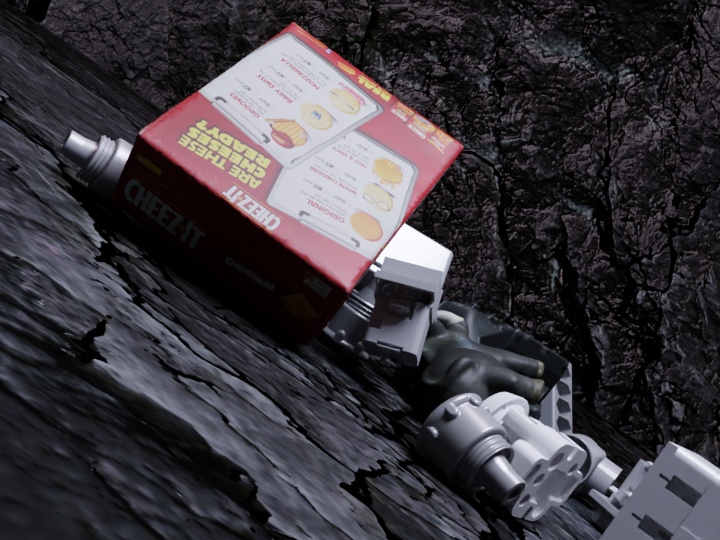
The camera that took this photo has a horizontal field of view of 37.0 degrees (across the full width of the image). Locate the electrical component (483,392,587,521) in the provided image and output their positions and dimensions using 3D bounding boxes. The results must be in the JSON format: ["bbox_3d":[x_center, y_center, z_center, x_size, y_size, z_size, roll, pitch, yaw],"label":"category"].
[{"bbox_3d":[0.094,0.111,0.651,0.057,0.058,0.078,40,6,35],"label":"electrical component"}]

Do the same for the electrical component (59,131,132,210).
[{"bbox_3d":[-0.174,-0.072,0.735,0.062,0.043,0.043,32,4,-22],"label":"electrical component"}]

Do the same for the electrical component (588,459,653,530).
[{"bbox_3d":[0.219,0.182,0.819,0.081,0.063,0.042,32,3,-32],"label":"electrical component"}]

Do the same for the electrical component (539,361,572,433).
[{"bbox_3d":[0.165,0.130,1.059,0.076,0.083,0.047,-9,-23,31],"label":"electrical component"}]

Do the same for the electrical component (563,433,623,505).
[{"bbox_3d":[0.192,0.170,0.898,0.079,0.044,0.077,36,3,20],"label":"electrical component"}]

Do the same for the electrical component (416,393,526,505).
[{"bbox_3d":[0.065,0.103,0.597,0.062,0.048,0.048,45,8,34],"label":"electrical component"}]

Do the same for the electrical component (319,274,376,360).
[{"bbox_3d":[0.000,0.033,0.802,0.048,0.062,0.048,34,3,-2],"label":"electrical component"}]

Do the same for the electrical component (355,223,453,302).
[{"bbox_3d":[0.000,0.000,0.866,0.109,0.056,0.109,30,-32,-15],"label":"electrical component"}]

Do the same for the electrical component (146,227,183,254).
[{"bbox_3d":[-0.112,-0.027,0.749,0.078,0.040,0.040,6,22,-41],"label":"electrical component"}]

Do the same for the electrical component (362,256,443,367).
[{"bbox_3d":[0.029,0.031,0.742,0.042,0.063,0.081,14,-17,9],"label":"electrical component"}]

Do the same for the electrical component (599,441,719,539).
[{"bbox_3d":[0.192,0.159,0.639,0.062,0.089,0.150,36,3,24],"label":"electrical component"}]
